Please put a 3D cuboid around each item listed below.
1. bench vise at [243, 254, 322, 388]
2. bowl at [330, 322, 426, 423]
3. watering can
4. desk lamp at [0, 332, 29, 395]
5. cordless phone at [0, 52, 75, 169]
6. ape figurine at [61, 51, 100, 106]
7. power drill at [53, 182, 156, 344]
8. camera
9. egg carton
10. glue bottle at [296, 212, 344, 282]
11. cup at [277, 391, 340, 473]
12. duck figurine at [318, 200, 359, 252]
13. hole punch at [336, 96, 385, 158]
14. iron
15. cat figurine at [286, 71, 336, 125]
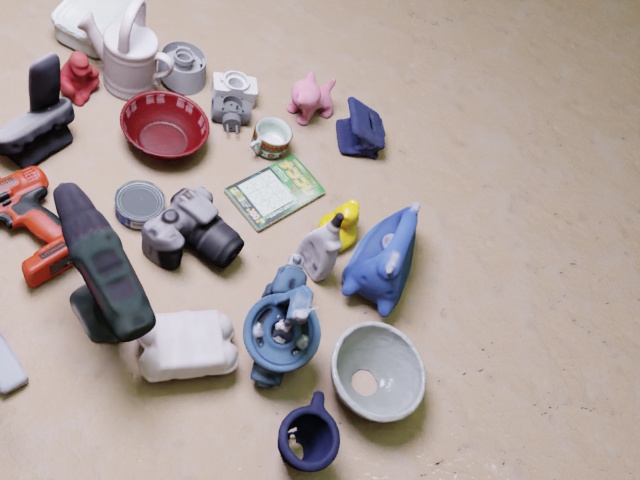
[{"bbox_3d":[-0.058,0.101,0.882,0.122,0.219,0.207,1,60,-20],"label":"bench vise"},{"bbox_3d":[0.086,0.225,0.950,0.168,0.074,0.167,10,58,-15],"label":"bowl"},{"bbox_3d":[-0.359,-0.363,1.066,0.173,0.194,0.101,2,60,-19],"label":"watering can"},{"bbox_3d":[-0.475,0.095,0.733,0.118,0.213,0.203,-33,75,-33],"label":"desk lamp"},{"bbox_3d":[-0.480,-0.220,0.939,0.094,0.185,0.148,35,55,3],"label":"cordless phone"},{"bbox_3d":[-0.448,-0.309,1.062,0.078,0.092,0.076,-24,71,-30],"label":"ape figurine"},{"bbox_3d":[-0.314,0.057,0.820,0.076,0.208,0.229,-28,73,-31],"label":"power drill"},{"bbox_3d":[-0.205,-0.010,0.967,0.137,0.100,0.143,39,55,5],"label":"camera"},{"bbox_3d":[-0.203,0.163,0.883,0.151,0.069,0.107,-3,61,-22],"label":"egg carton"},{"bbox_3d":[0.009,0.004,0.995,0.037,0.173,0.078,-21,69,-29],"label":"glue bottle"},{"bbox_3d":[-0.024,0.292,0.857,0.092,0.095,0.118,20,55,-8],"label":"cup"},{"bbox_3d":[0.043,-0.033,1.083,0.077,0.086,0.105,32,55,0],"label":"duck figurine"},{"bbox_3d":[0.094,-0.243,1.226,0.101,0.091,0.108,4,59,-18],"label":"hole punch"},{"bbox_3d":[0.139,0.006,1.061,0.118,0.141,0.258,29,55,-2],"label":"iron"},{"bbox_3d":[-0.017,-0.306,1.206,0.128,0.117,0.067,-29,73,-32],"label":"cat figurine"}]
